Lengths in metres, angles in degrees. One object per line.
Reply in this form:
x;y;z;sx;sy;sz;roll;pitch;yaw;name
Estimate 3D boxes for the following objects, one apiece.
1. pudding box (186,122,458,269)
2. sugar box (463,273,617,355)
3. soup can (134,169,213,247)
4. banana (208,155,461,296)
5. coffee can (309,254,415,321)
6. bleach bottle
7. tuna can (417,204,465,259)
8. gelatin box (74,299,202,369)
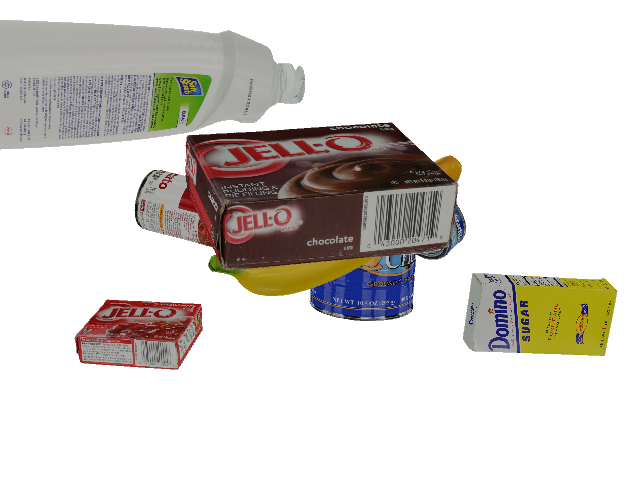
-0.003;-0.025;0.514;0.113;0.039;0.090;-3;26;-16;pudding box
0.272;0.093;1.327;0.176;0.093;0.048;1;19;-10;sugar box
-0.136;-0.032;1.131;0.102;0.068;0.068;15;4;18;soup can
0.019;-0.002;0.796;0.198;0.037;0.069;-25;-24;5;banana
0.043;-0.005;1.028;0.103;0.140;0.103;2;15;-1;coffee can
-0.137;-0.114;0.804;0.250;0.068;0.103;-1;-38;-17;bleach bottle
0.122;-0.021;1.226;0.086;0.086;0.033;0;34;49;tuna can
-0.152;0.078;0.904;0.089;0.030;0.073;3;21;10;gelatin box
